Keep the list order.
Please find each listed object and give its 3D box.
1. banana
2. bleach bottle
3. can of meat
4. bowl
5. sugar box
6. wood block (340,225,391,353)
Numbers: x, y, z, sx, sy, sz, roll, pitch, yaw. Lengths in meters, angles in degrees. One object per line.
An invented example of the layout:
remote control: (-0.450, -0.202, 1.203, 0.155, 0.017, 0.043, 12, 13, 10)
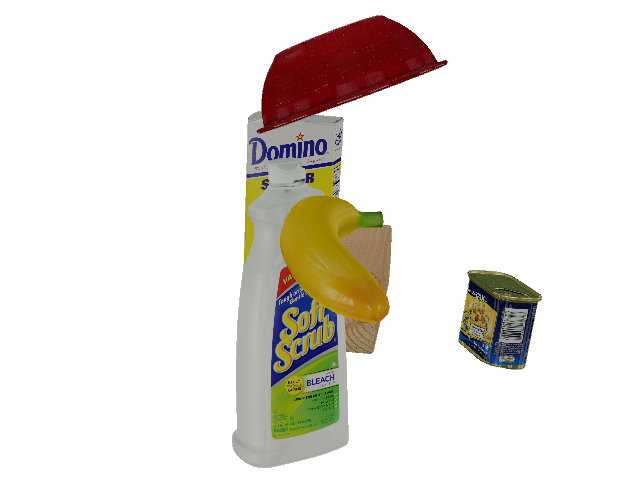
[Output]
banana: (0.008, 0.003, 0.682, 0.069, 0.037, 0.197, 1, 19, 2)
bleach bottle: (-0.030, 0.057, 0.898, 0.102, 0.251, 0.068, -9, 14, -26)
can of meat: (0.198, 0.088, 1.190, 0.057, 0.084, 0.102, 5, 13, -17)
bowl: (0.016, -0.137, 0.850, 0.162, 0.055, 0.162, -20, 7, 2)
sugar box: (-0.029, -0.040, 1.086, 0.093, 0.176, 0.048, 5, 16, 13)
wood block: (0.036, 0.054, 1.347, 0.091, 0.090, 0.206, 4, 22, 7)
